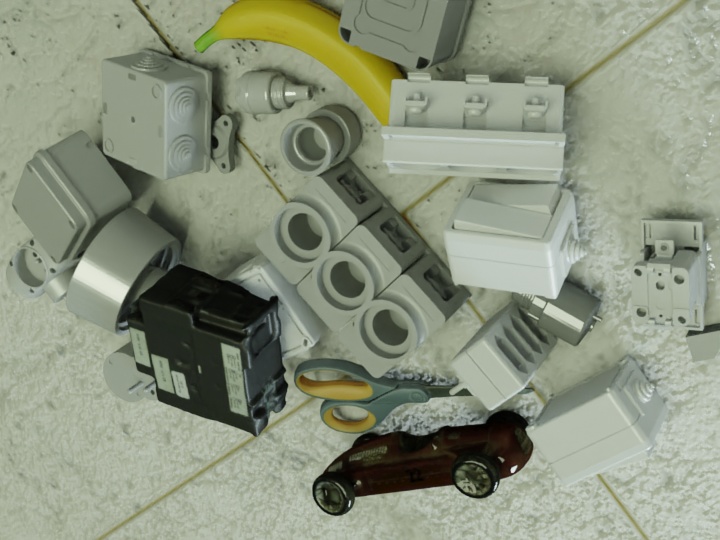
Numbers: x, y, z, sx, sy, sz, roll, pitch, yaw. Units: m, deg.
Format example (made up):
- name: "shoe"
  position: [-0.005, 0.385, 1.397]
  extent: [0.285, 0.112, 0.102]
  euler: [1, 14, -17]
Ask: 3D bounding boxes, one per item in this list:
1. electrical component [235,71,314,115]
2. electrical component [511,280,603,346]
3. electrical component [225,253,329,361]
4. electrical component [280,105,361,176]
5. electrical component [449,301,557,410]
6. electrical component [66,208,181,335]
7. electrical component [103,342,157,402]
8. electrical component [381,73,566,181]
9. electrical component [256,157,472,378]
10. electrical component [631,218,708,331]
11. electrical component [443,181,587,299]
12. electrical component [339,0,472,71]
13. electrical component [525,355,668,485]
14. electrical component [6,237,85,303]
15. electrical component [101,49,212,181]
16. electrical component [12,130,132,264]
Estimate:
- name: "electrical component"
  position: [-0.066, -0.140, 0.850]
  extent: [0.061, 0.035, 0.035]
  euler: [4, 112, 24]
- name: "electrical component"
  position: [0.143, 0.025, 0.803]
  extent: [0.078, 0.040, 0.040]
  euler: [29, 121, 15]
- name: "electrical component"
  position: [-0.065, 0.032, 0.910]
  extent: [0.062, 0.061, 0.096]
  euler: [-27, 103, 36]
- name: "electrical component"
  position: [-0.029, -0.101, 0.833]
  extent: [0.045, 0.055, 0.045]
  euler: [11, 116, 24]
- name: "electrical component"
  position: [0.098, 0.072, 0.821]
  extent: [0.047, 0.083, 0.076]
  euler: [50, 124, 2]
- name: "electrical component"
  position: [-0.200, 0.007, 0.943]
  extent: [0.060, 0.108, 0.108]
  euler: [31, 122, 7]
- name: "electrical component"
  position: [-0.183, 0.095, 0.989]
  extent: [0.138, 0.074, 0.052]
  euler: [-8, 107, 31]
- name: "electrical component"
  position: [0.081, -0.099, 0.751]
  extent: [0.121, 0.079, 0.063]
  euler: [3, 85, 8]
- name: "electrical component"
  position: [0.000, 0.000, 0.857]
  extent: [0.150, 0.062, 0.089]
  euler: [48, 124, 3]
- name: "electrical component"
  position: [0.213, 0.008, 0.744]
  extent: [0.042, 0.064, 0.081]
  euler: [3, 112, 28]
- name: "electrical component"
  position: [0.115, -0.025, 0.774]
  extent: [0.096, 0.061, 0.061]
  euler: [8, 136, 26]
- name: "electrical component"
  position: [0.040, -0.205, 0.751]
  extent: [0.078, 0.057, 0.113]
  euler: [24, 120, 18]
- name: "electrical component"
  position: [0.185, 0.113, 0.804]
  extent: [0.096, 0.062, 0.061]
  euler: [-35, 92, 34]
- name: "electrical component"
  position: [-0.289, 0.005, 1.026]
  extent: [0.077, 0.044, 0.079]
  euler: [-36, 91, 34]
- name: "electrical component"
  position: [-0.170, -0.128, 0.891]
  extent: [0.100, 0.048, 0.099]
  euler: [24, 121, 35]
- name: "electrical component"
  position: [-0.257, -0.062, 0.947]
  extent: [0.078, 0.057, 0.113]
  euler: [53, 150, 0]
